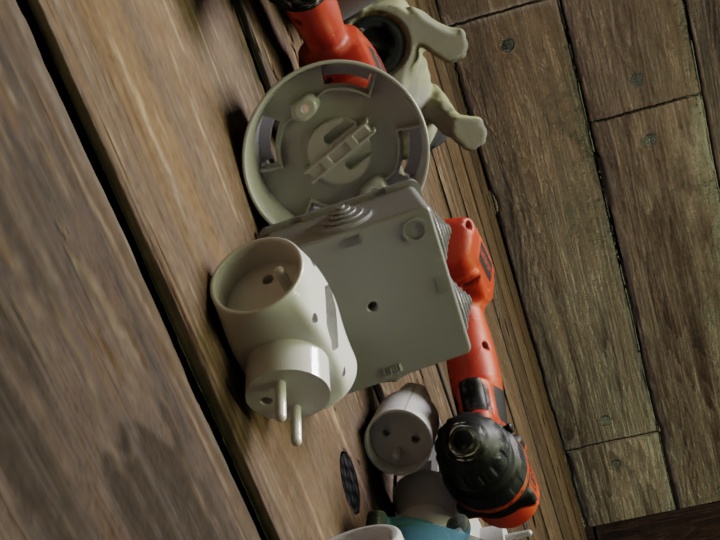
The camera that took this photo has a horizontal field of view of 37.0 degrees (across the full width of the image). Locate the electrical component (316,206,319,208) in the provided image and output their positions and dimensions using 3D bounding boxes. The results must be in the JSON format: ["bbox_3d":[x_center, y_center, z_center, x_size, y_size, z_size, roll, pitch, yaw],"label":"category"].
[{"bbox_3d":[-0.024,-0.054,0.644,0.048,0.048,0.062,-85,150,-60],"label":"electrical component"}]

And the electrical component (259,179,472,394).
[{"bbox_3d":[0.004,0.011,0.554,0.048,0.100,0.099,-113,-176,-71],"label":"electrical component"}]

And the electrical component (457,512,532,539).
[{"bbox_3d":[0.088,0.205,0.775,0.043,0.079,0.077,-64,139,-73],"label":"electrical component"}]

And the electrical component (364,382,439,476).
[{"bbox_3d":[0.030,0.103,0.713,0.081,0.043,0.043,-40,116,-78],"label":"electrical component"}]

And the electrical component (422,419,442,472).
[{"bbox_3d":[0.076,0.148,0.835,0.081,0.064,0.042,-80,152,-66],"label":"electrical component"}]

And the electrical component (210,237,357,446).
[{"bbox_3d":[-0.032,0.039,0.475,0.077,0.043,0.079,65,15,-45],"label":"electrical component"}]

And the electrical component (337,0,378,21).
[{"bbox_3d":[-0.029,-0.230,0.777,0.108,0.060,0.108,45,25,-28],"label":"electrical component"}]

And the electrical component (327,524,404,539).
[{"bbox_3d":[0.002,0.147,0.485,0.055,0.055,0.047,-41,112,-78],"label":"electrical component"}]

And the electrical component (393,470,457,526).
[{"bbox_3d":[0.043,0.163,0.693,0.055,0.045,0.045,-85,158,-59],"label":"electrical component"}]

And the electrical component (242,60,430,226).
[{"bbox_3d":[-0.012,-0.065,0.585,0.064,0.099,0.099,-91,164,-74],"label":"electrical component"}]
